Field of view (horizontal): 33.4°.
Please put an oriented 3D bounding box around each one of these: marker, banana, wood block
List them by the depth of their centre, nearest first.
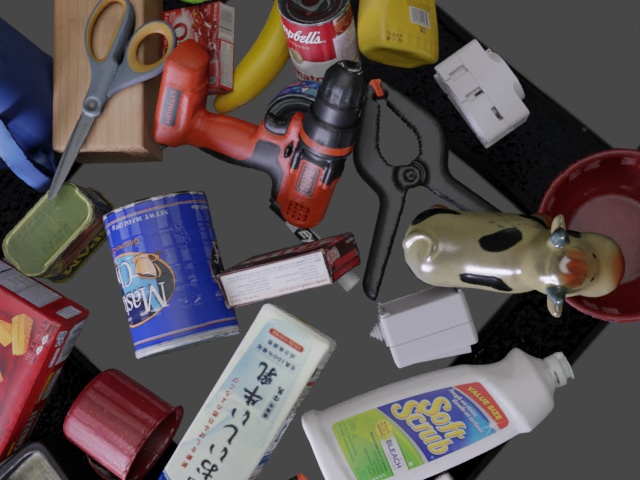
[{"bbox_3d":[-0.207,-0.184,1.053,0.090,0.091,0.206,-1,86,5],"label":"wood block"},{"bbox_3d":[-0.007,0.001,1.054,0.020,0.020,0.121,-43,83,1],"label":"marker"},{"bbox_3d":[-0.047,-0.214,1.070,0.070,0.037,0.198,14,83,36],"label":"banana"}]

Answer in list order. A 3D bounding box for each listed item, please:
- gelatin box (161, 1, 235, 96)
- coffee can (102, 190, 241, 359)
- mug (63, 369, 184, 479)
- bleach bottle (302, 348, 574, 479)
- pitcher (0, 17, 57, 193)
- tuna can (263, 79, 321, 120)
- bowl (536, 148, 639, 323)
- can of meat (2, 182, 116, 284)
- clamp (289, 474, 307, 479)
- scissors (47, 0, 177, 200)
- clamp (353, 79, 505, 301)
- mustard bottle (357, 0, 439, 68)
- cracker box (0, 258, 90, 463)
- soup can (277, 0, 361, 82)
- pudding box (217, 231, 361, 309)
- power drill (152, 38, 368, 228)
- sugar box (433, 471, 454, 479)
[{"bbox_3d":[-0.122,-0.187,1.061,0.073,0.030,0.089,-2,84,32],"label":"gelatin box"},{"bbox_3d":[-0.142,0.034,1.023,0.103,0.103,0.140,-15,84,4],"label":"coffee can"},{"bbox_3d":[-0.195,0.186,1.031,0.081,0.093,0.117,32,124,12],"label":"mug"},{"bbox_3d":[0.116,0.162,1.010,0.251,0.068,0.102,-24,83,1],"label":"bleach bottle"},{"bbox_3d":[-0.312,-0.139,0.983,0.149,0.243,0.145,16,85,1],"label":"pitcher"},{"bbox_3d":[-0.012,-0.110,1.033,0.086,0.033,0.086,13,126,19],"label":"tuna can"},{"bbox_3d":[0.281,-0.003,1.009,0.162,0.055,0.162,0,85,5],"label":"bowl"},{"bbox_3d":[-0.254,-0.008,1.047,0.057,0.084,0.102,42,90,6],"label":"can of meat"},{"bbox_3d":[-0.047,0.304,0.997,0.120,0.039,0.171,32,73,23],"label":"clamp"},{"bbox_3d":[-0.190,-0.129,0.992,0.096,0.016,0.202,9,86,5],"label":"scissors"},{"bbox_3d":[0.082,-0.053,1.042,0.164,0.036,0.210,-28,87,2],"label":"clamp"},{"bbox_3d":[0.074,-0.269,1.032,0.058,0.096,0.191,-6,83,41],"label":"mustard bottle"},{"bbox_3d":[-0.357,0.092,1.040,0.214,0.072,0.164,29,102,6],"label":"cracker box"},{"bbox_3d":[0.001,-0.195,1.019,0.068,0.102,0.068,-5,56,7],"label":"soup can"},{"bbox_3d":[-0.028,0.027,1.006,0.114,0.090,0.039,-16,94,21],"label":"pudding box"},{"bbox_3d":[-0.057,-0.115,0.991,0.188,0.057,0.185,26,129,8],"label":"power drill"},{"bbox_3d":[0.075,0.306,1.010,0.176,0.048,0.093,-34,81,-1],"label":"sugar box"}]
